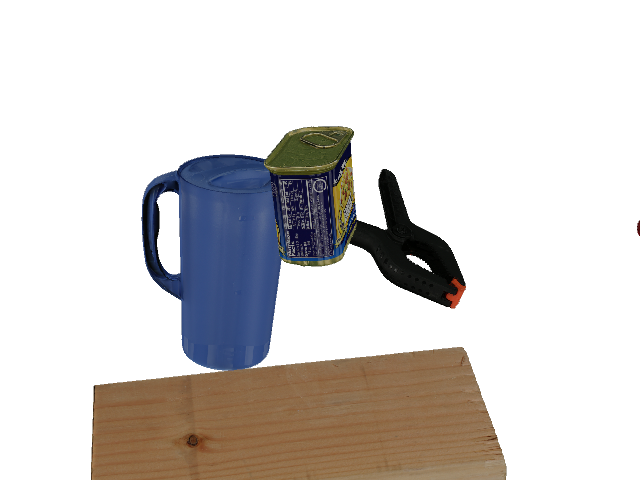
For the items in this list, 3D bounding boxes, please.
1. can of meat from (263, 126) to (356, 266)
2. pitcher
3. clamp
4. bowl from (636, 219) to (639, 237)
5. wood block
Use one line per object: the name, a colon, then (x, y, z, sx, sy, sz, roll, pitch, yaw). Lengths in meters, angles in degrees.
can of meat: (-0.004, -0.036, 0.853, 0.057, 0.084, 0.102, 0, 23, 13)
pitcher: (-0.118, 0.027, 1.267, 0.149, 0.243, 0.144, 21, 27, 32)
clamp: (0.075, 0.001, 1.199, 0.164, 0.036, 0.210, -16, 51, -35)
bowl: (0.421, 0.016, 1.147, 0.162, 0.055, 0.162, -1, 25, 0)
wood block: (-0.015, 0.127, 0.580, 0.206, 0.090, 0.091, -5, 39, -6)
